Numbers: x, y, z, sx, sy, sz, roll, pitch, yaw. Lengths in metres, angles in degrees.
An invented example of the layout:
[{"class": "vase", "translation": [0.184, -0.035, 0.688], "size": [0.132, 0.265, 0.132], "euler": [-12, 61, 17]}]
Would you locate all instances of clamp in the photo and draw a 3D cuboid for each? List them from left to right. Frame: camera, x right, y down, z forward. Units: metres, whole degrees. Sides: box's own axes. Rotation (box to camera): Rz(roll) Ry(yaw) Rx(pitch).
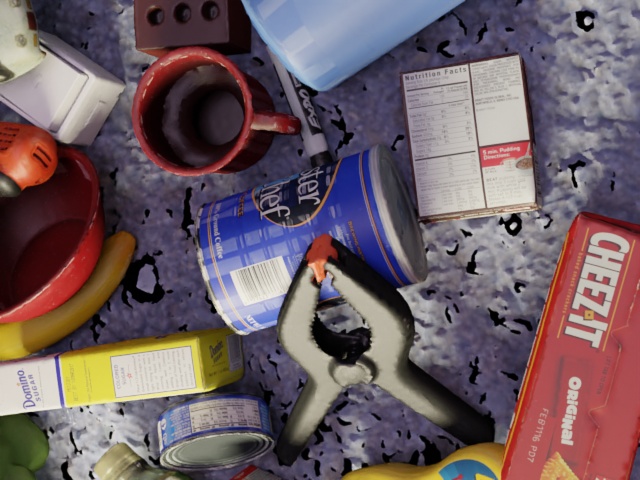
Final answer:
[{"class": "clamp", "translation": [0.035, 0.085, 0.743], "size": [0.164, 0.036, 0.210], "euler": [-2, 128, 10]}]

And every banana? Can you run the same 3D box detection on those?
[{"class": "banana", "translation": [-0.231, 0.055, 0.865], "size": [0.198, 0.037, 0.069], "euler": [-20, 85, 15]}]

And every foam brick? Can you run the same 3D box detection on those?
[{"class": "foam brick", "translation": [-0.097, -0.170, 0.819], "size": [0.078, 0.051, 0.053], "euler": [-2, 90, 15]}]

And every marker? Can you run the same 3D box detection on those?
[{"class": "marker", "translation": [-0.012, -0.095, 0.813], "size": [0.020, 0.020, 0.121], "euler": [-21, 85, 14]}]

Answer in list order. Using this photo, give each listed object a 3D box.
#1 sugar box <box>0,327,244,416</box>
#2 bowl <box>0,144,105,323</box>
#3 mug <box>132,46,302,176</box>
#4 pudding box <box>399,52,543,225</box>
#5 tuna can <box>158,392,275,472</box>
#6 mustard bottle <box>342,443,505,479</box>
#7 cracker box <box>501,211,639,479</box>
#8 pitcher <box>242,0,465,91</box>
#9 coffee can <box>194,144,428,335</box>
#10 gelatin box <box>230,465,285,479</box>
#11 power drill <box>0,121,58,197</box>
[{"class": "sugar box", "translation": [-0.155, 0.100, 0.816], "size": [0.176, 0.093, 0.048], "euler": [-7, 88, 15]}, {"class": "bowl", "translation": [-0.224, 0.006, 0.832], "size": [0.162, 0.055, 0.162], "euler": [-16, 51, 21]}, {"class": "mug", "translation": [-0.070, -0.091, 0.797], "size": [0.117, 0.081, 0.093], "euler": [5, 91, 15]}, {"class": "pudding box", "translation": [0.109, -0.072, 0.771], "size": [0.090, 0.039, 0.113], "euler": [-7, 86, 15]}, {"class": "tuna can", "translation": [-0.078, 0.144, 0.797], "size": [0.086, 0.086, 0.034], "euler": [-19, 62, 15]}, {"class": "mustard bottle", "translation": [0.106, 0.191, 0.733], "size": [0.192, 0.058, 0.096], "euler": [-20, 75, 34]}, {"class": "cracker box", "translation": [0.169, 0.068, 0.663], "size": [0.072, 0.213, 0.164], "euler": [15, 94, 14]}, {"class": "pitcher", "translation": [0.061, -0.221, 0.746], "size": [0.243, 0.149, 0.145], "euler": [-35, 97, 16]}, {"class": "coffee can", "translation": [-0.005, 0.001, 0.769], "size": [0.140, 0.102, 0.103], "euler": [-18, 86, 15]}, {"class": "gelatin box", "translation": [-0.029, 0.204, 0.792], "size": [0.089, 0.073, 0.030], "euler": [22, 97, 13]}, {"class": "power drill", "translation": [-0.309, -0.019, 0.824], "size": [0.185, 0.057, 0.187], "euler": [8, 63, 35]}]
